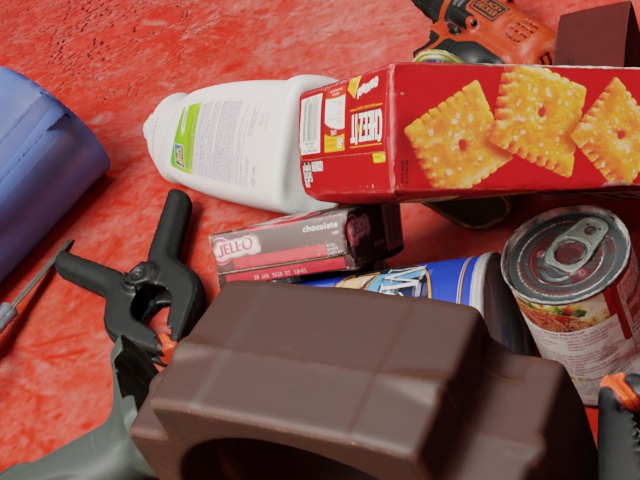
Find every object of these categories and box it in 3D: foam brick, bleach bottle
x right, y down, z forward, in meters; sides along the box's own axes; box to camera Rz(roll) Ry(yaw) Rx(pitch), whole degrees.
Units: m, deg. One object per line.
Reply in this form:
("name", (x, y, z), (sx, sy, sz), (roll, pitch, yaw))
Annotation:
("foam brick", (0.197, -0.122, 0.756), (0.053, 0.051, 0.078), (-5, 47, 28))
("bleach bottle", (-0.071, -0.083, 0.835), (0.251, 0.067, 0.102), (18, 97, 54))

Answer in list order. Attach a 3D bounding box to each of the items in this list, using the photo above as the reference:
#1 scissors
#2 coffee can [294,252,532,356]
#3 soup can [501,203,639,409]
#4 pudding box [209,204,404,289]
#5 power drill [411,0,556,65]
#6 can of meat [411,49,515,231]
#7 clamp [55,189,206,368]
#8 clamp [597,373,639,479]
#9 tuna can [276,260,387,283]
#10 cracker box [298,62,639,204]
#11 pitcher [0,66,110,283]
("scissors", (-0.268, 0.076, 0.861), (0.096, 0.016, 0.201), (-41, 13, 32))
("coffee can", (0.043, 0.067, 0.623), (0.140, 0.102, 0.102), (-9, 46, 24))
("soup can", (0.147, 0.038, 0.589), (0.069, 0.102, 0.068), (-17, 43, 16))
("pudding box", (-0.004, 0.001, 0.668), (0.090, 0.039, 0.113), (-8, 1, 21))
("power drill", (0.071, -0.139, 0.843), (0.187, 0.057, 0.185), (-36, 41, -5))
("can of meat", (0.093, -0.067, 0.729), (0.058, 0.102, 0.084), (-41, 23, 56))
("clamp", (-0.142, 0.038, 0.812), (0.120, 0.039, 0.171), (-28, 41, 7))
("clamp", (0.163, 0.128, 0.403), (0.164, 0.036, 0.210), (-38, 37, -5))
("tuna can", (0.003, 0.026, 0.741), (0.086, 0.033, 0.086), (-16, 44, 16))
("cracker box", (0.110, -0.056, 0.606), (0.213, 0.072, 0.164), (-1, 2, -17))
("pitcher", (-0.297, -0.021, 0.891), (0.145, 0.149, 0.242), (24, 67, 29))
